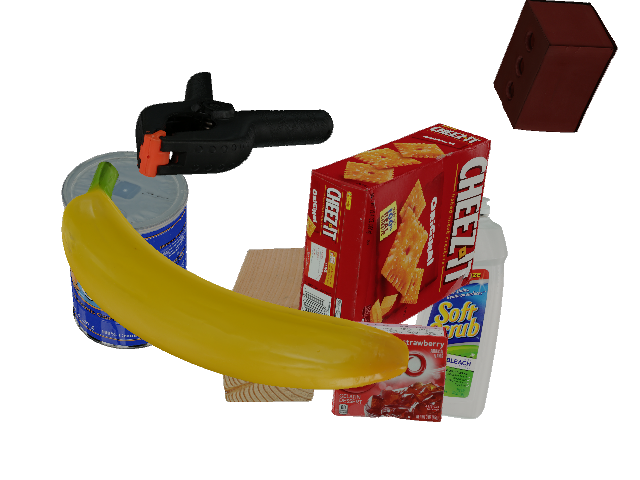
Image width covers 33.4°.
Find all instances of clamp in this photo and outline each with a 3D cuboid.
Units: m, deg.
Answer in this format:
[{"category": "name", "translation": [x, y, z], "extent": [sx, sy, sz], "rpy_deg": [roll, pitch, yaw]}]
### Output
[{"category": "clamp", "translation": [-0.081, -0.083, 0.749], "extent": [0.120, 0.039, 0.171], "rpy_deg": [19, 23, 29]}]

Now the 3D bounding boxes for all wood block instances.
[{"category": "wood block", "translation": [-0.045, 0.084, 1.139], "extent": [0.091, 0.090, 0.206], "rpy_deg": [-1, 20, 5]}]

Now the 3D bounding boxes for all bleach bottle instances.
[{"category": "bleach bottle", "translation": [0.155, 0.073, 1.220], "extent": [0.103, 0.251, 0.068], "rpy_deg": [9, 14, 16]}]

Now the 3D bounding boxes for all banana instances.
[{"category": "banana", "translation": [-0.056, 0.023, 0.492], "extent": [0.198, 0.069, 0.037], "rpy_deg": [32, -25, 23]}]

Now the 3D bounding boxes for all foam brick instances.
[{"category": "foam brick", "translation": [0.161, -0.121, 0.742], "extent": [0.051, 0.053, 0.078], "rpy_deg": [-1, -42, -15]}]

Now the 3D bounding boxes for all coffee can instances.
[{"category": "coffee can", "translation": [-0.166, 0.009, 0.920], "extent": [0.102, 0.140, 0.103], "rpy_deg": [4, 42, -3]}]

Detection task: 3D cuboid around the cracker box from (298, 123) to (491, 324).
[{"category": "cracker box", "translation": [0.074, -0.007, 1.016], "extent": [0.072, 0.164, 0.213], "rpy_deg": [23, 29, 33]}]

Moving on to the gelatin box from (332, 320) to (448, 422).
[{"category": "gelatin box", "translation": [0.055, 0.105, 0.857], "extent": [0.089, 0.073, 0.030], "rpy_deg": [4, 14, 2]}]
